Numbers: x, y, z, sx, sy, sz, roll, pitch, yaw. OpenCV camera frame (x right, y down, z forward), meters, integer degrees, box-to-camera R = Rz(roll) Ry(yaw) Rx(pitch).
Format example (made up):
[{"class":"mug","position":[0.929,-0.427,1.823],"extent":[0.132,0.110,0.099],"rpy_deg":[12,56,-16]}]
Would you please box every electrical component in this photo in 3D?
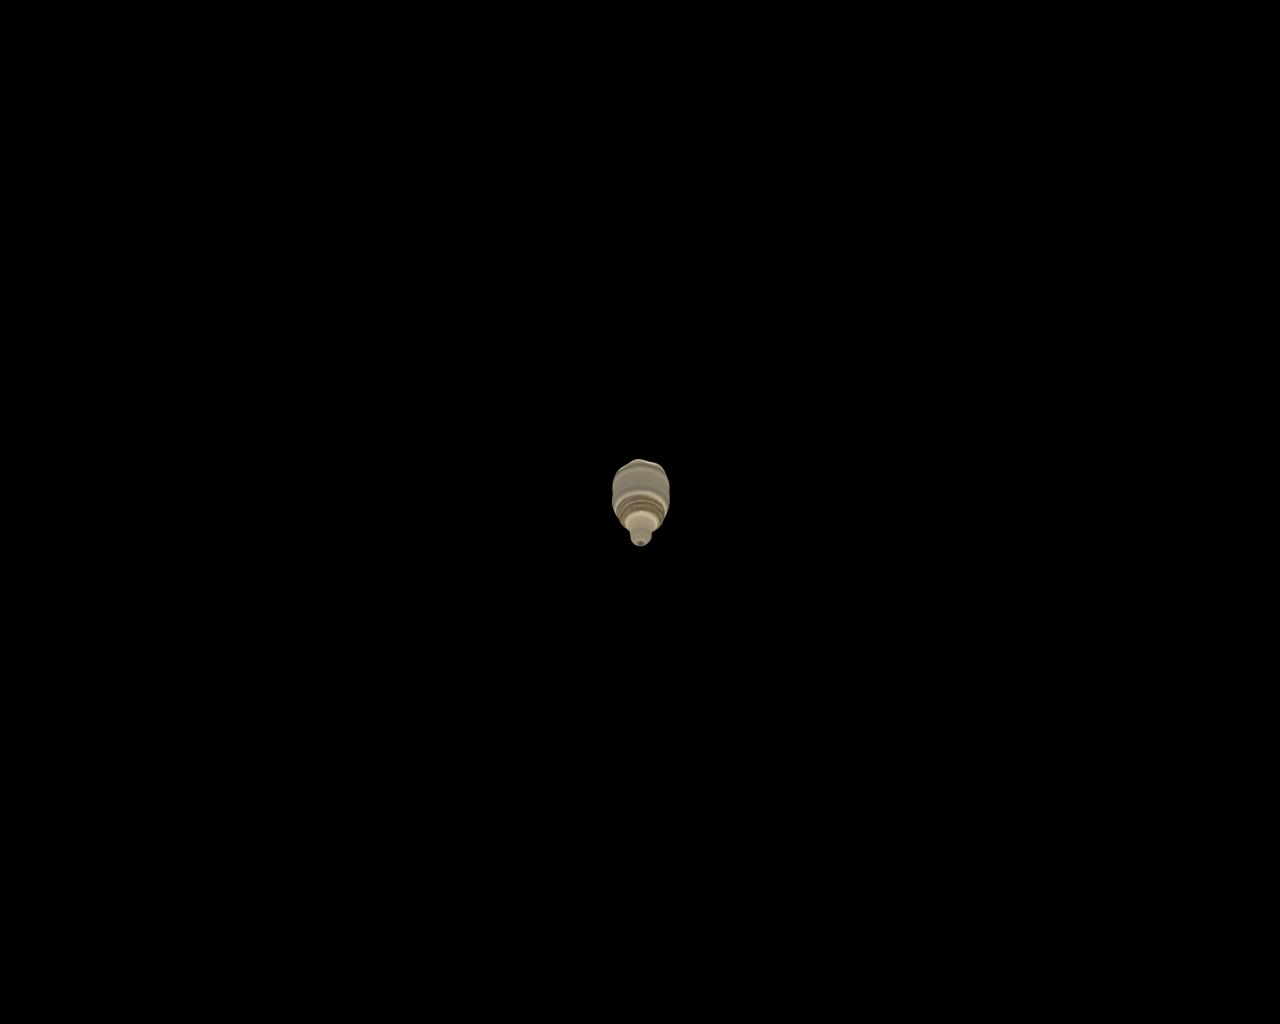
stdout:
[{"class":"electrical component","position":[0.001,-0.003,0.650],"extent":[0.035,0.035,0.061],"rpy_deg":[0,45,0]}]
